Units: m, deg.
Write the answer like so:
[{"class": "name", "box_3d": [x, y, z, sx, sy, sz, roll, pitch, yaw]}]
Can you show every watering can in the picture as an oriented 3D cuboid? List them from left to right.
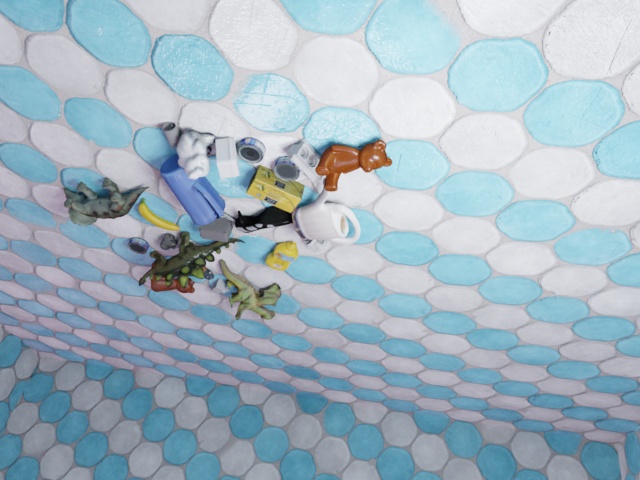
[{"class": "watering can", "box_3d": [0.005, -0.087, 1.737, 0.224, 0.106, 0.340, -5, 142, 25]}]

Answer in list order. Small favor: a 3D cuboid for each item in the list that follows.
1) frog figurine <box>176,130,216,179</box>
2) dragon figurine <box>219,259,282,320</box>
[{"class": "frog figurine", "box_3d": [-0.391, -0.254, 1.582, 0.121, 0.163, 0.136, 38, 139, -28]}, {"class": "dragon figurine", "box_3d": [-0.295, 0.231, 2.320, 0.243, 0.125, 0.400, -9, 129, 0]}]
